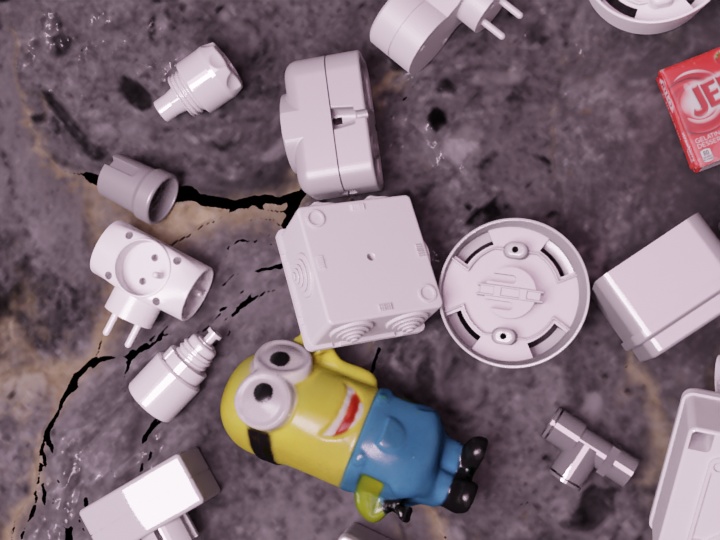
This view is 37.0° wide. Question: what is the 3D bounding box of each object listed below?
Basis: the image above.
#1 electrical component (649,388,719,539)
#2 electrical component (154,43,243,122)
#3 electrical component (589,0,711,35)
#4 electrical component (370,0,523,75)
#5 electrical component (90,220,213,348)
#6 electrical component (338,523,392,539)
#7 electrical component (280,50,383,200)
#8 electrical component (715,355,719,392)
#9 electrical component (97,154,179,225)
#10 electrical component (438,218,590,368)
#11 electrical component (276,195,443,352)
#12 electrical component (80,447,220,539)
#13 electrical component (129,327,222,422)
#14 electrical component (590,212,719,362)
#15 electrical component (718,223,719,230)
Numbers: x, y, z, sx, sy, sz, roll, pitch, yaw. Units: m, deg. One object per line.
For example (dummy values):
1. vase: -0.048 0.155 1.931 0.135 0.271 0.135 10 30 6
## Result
1. electrical component: 0.248 0.140 0.677 0.109 0.056 0.108 11 115 9
2. electrical component: -0.119 -0.132 0.778 0.062 0.043 0.043 -34 82 6
3. electrical component: 0.198 -0.210 0.724 0.099 0.064 0.099 -1 86 8
4. electrical component: 0.078 -0.190 0.747 0.074 0.052 0.138 41 92 9
5. electrical component: -0.158 0.016 0.772 0.077 0.044 0.079 27 90 10
6. electrical component: 0.020 0.221 0.723 0.096 0.061 0.061 24 90 9
7. electrical component: -0.021 -0.100 0.755 0.059 0.054 0.095 -8 85 8
8. electrical component: 0.275 0.059 0.700 0.077 0.043 0.079 -1 101 9
9. electrical component: -0.162 -0.060 0.782 0.046 0.040 0.040 26 90 15
10. electrical component: 0.102 0.016 0.723 0.099 0.064 0.099 -1 86 9
11. electrical component: 0.000 0.000 0.721 0.100 0.048 0.099 -8 70 -23
12. electrical component: -0.138 0.179 0.757 0.083 0.047 0.075 -31 84 6
13. electrical component: -0.129 0.073 0.767 0.040 0.040 0.078 44 93 9
14. electrical component: 0.196 0.015 0.685 0.078 0.113 0.057 -34 79 5
15. electrical component: 0.298 -0.032 0.705 0.100 0.048 0.099 44 93 9
